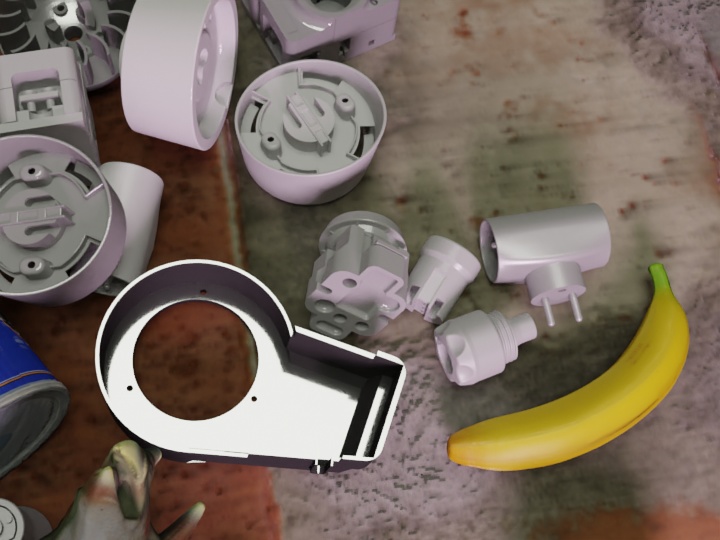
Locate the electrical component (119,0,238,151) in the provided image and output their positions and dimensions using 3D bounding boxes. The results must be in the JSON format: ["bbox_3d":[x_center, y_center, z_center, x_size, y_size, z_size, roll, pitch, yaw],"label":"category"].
[{"bbox_3d":[-0.124,-0.137,0.710,0.060,0.108,0.108,10,68,5],"label":"electrical component"}]

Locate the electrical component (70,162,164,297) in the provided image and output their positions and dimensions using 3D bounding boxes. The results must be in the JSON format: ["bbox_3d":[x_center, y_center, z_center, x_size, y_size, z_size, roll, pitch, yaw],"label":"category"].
[{"bbox_3d":[-0.174,-0.029,0.694,0.079,0.044,0.077,10,69,-1],"label":"electrical component"}]

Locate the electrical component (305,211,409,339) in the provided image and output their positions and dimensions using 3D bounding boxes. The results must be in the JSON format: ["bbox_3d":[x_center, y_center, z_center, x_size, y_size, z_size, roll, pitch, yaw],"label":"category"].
[{"bbox_3d":[0.000,0.000,0.685,0.058,0.078,0.057,26,46,-20],"label":"electrical component"}]

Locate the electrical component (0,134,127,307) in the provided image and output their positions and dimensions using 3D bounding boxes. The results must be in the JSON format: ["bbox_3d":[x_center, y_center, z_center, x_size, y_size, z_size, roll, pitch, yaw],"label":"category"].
[{"bbox_3d":[-0.191,-0.028,0.637,0.099,0.064,0.099,-3,74,9],"label":"electrical component"}]

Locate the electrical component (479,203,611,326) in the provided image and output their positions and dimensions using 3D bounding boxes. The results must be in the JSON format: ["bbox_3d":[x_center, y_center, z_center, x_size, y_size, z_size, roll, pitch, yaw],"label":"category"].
[{"bbox_3d":[0.126,-0.002,0.709,0.077,0.043,0.079,-9,70,-8],"label":"electrical component"}]

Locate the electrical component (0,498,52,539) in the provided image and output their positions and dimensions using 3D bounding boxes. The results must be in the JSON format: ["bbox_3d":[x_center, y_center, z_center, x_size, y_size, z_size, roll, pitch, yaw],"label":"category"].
[{"bbox_3d":[-0.202,0.151,0.609,0.044,0.065,0.044,2,68,-4],"label":"electrical component"}]

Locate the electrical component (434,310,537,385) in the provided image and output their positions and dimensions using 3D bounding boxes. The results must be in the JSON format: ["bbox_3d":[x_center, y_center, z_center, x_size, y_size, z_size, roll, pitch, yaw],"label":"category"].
[{"bbox_3d":[0.082,0.046,0.687,0.062,0.043,0.043,-19,71,-14],"label":"electrical component"}]

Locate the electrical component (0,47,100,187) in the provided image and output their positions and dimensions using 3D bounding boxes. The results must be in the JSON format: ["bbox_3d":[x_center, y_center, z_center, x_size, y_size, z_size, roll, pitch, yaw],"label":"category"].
[{"bbox_3d":[-0.249,-0.089,0.687,0.150,0.089,0.061,-10,70,-9],"label":"electrical component"}]

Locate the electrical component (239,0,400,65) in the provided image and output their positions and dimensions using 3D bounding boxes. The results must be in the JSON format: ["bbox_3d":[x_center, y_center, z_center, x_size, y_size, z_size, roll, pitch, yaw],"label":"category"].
[{"bbox_3d":[-0.046,-0.224,0.772,0.089,0.061,0.150,-26,73,-14],"label":"electrical component"}]

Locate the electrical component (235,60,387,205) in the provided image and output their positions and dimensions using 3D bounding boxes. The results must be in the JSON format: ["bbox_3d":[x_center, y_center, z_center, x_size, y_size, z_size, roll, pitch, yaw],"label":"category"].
[{"bbox_3d":[-0.034,-0.094,0.721,0.099,0.064,0.099,2,69,-4],"label":"electrical component"}]

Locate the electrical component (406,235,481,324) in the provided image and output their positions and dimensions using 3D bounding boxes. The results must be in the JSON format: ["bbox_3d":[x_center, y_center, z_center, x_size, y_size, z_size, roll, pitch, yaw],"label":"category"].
[{"bbox_3d":[0.051,0.007,0.702,0.040,0.040,0.046,31,75,7],"label":"electrical component"}]
